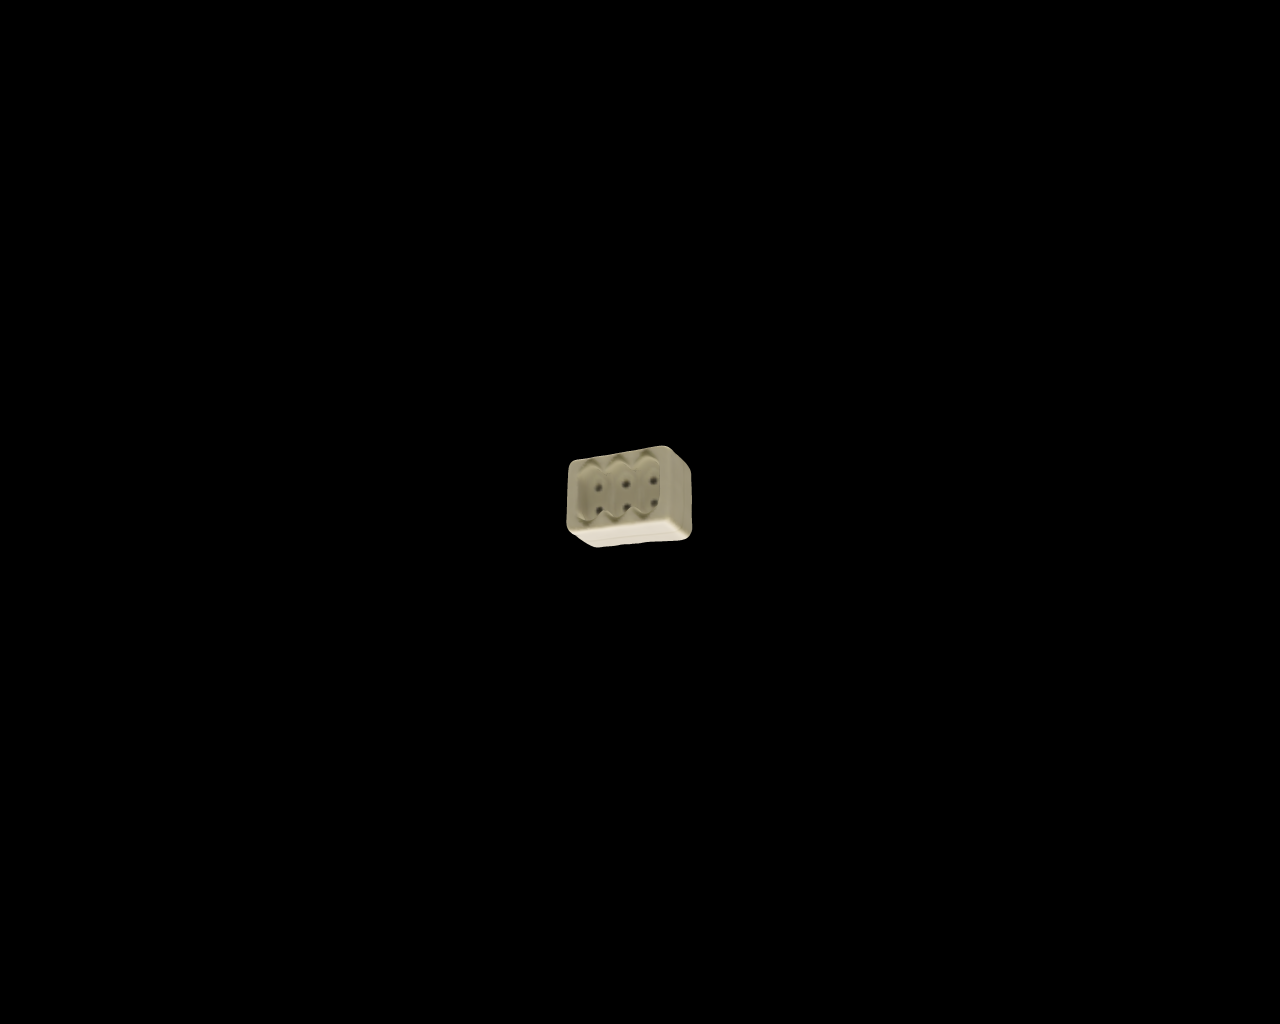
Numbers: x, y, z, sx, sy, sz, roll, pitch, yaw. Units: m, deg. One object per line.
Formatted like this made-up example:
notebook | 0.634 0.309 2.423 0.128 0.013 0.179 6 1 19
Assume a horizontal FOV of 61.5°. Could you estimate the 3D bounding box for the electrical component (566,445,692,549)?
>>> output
electrical component | 0.001 -0.003 0.650 0.066 0.047 0.076 -7 -19 20
